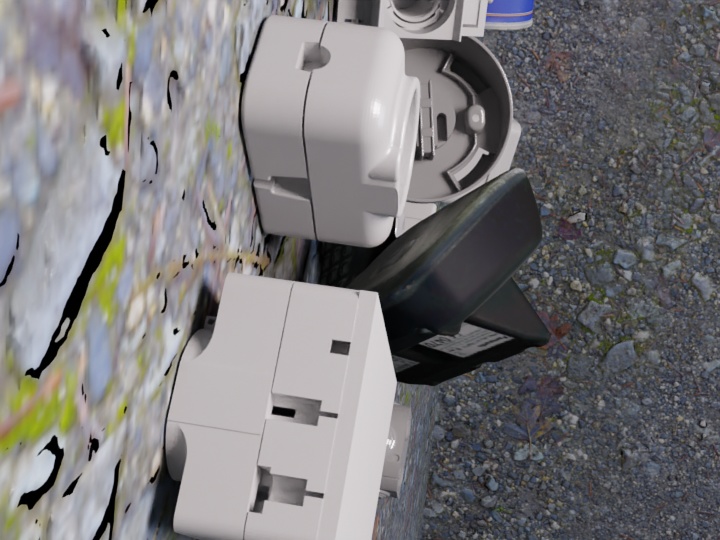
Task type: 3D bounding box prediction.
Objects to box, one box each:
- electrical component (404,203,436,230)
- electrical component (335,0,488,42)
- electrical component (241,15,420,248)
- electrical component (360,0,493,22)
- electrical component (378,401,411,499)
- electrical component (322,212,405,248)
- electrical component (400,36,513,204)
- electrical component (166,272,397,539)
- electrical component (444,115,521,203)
[{"bbox_3d":[0.029,-0.007,0.845,0.065,0.047,0.076,88,14,-54],"label":"electrical component"},{"bbox_3d":[0.025,-0.149,0.571,0.063,0.081,0.042,-121,-147,-64],"label":"electrical component"},{"bbox_3d":[-0.009,-0.053,0.436,0.095,0.059,0.053,86,14,-59],"label":"electrical component"},{"bbox_3d":[0.044,-0.172,0.654,0.065,0.077,0.047,-73,168,-52],"label":"electrical component"},{"bbox_3d":[0.010,0.138,0.838,0.080,0.051,0.080,8,90,-83],"label":"electrical component"},{"bbox_3d":[0.000,0.000,0.634,0.077,0.043,0.079,70,28,-75],"label":"electrical component"},{"bbox_3d":[0.038,-0.088,0.634,0.064,0.099,0.099,89,10,-86],"label":"electrical component"},{"bbox_3d":[-0.026,0.067,0.425,0.150,0.062,0.089,76,23,-72],"label":"electrical component"},{"bbox_3d":[0.076,-0.106,0.869,0.113,0.057,0.078,-119,-141,-57],"label":"electrical component"}]
